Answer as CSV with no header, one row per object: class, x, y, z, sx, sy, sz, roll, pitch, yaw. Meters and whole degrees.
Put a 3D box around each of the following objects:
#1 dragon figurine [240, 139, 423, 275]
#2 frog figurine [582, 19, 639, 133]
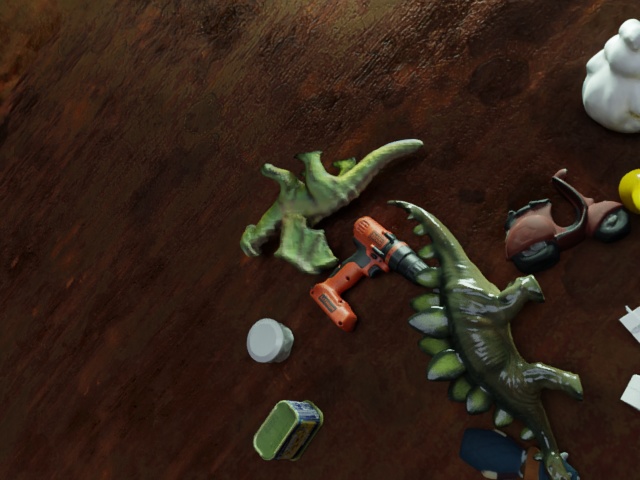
dragon figurine,0.003,-0.050,0.985,0.408,0.246,0.121,-10,-22,30
frog figurine,0.460,-0.239,0.771,0.122,0.140,0.157,-29,-30,19
